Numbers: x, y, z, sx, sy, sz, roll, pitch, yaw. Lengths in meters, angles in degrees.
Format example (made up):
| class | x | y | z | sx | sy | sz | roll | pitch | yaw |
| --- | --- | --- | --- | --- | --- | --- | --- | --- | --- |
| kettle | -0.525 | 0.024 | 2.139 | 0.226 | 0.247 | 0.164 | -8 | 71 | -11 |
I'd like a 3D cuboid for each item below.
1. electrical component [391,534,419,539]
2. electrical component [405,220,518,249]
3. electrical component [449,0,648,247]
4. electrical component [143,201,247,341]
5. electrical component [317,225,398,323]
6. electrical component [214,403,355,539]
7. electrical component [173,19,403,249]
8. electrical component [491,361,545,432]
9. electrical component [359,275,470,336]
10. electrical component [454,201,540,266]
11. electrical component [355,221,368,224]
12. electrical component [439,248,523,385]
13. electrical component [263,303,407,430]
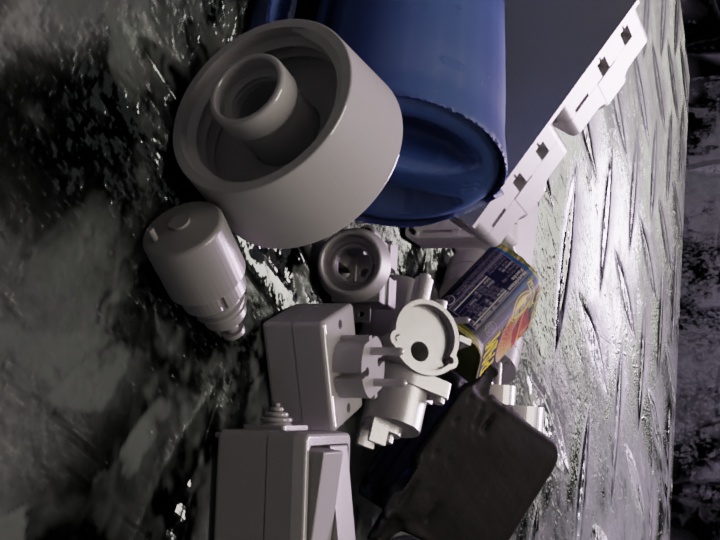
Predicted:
| class | x | y | z | sx | sy | sz | roll | pitch | yaw |
| --- | --- | --- | --- | --- | --- | --- | --- | --- | --- |
| electrical component | 0.040 | 0.228 | 0.786 | 0.048 | 0.048 | 0.062 | 56 | 45 | -54 |
| electrical component | 0.089 | -0.051 | 0.852 | 0.061 | 0.096 | 0.061 | 25 | 65 | -70 |
| electrical component | 0.105 | -0.122 | 0.763 | 0.186 | 0.105 | 0.060 | -54 | 149 | 0 |
| electrical component | -0.074 | 0.003 | 0.518 | 0.040 | 0.040 | 0.078 | -70 | 150 | -43 |
| electrical component | 0.000 | 0.000 | 0.698 | 0.055 | 0.048 | 0.066 | 36 | 55 | -73 |
| electrical component | -0.038 | 0.120 | 0.575 | 0.062 | 0.061 | 0.096 | 19 | 71 | -67 |
| electrical component | -0.040 | -0.071 | 0.524 | 0.060 | 0.108 | 0.108 | 45 | 47 | -52 |
| electrical component | 0.109 | 0.112 | 0.883 | 0.138 | 0.052 | 0.073 | 152 | -57 | -76 |
| electrical component | 0.037 | 0.045 | 0.741 | 0.043 | 0.079 | 0.077 | 56 | 38 | -43 |
| electrical component | 0.124 | -0.052 | 0.993 | 0.108 | 0.056 | 0.108 | 60 | 36 | -51 |
| electrical component | 0.010 | -0.064 | 0.728 | 0.043 | 0.043 | 0.062 | -25 | 102 | -66 |
| electrical component | 0.105 | 0.056 | 0.945 | 0.073 | 0.052 | 0.138 | -69 | 149 | -44 |
| electrical component | -0.010 | 0.056 | 0.626 | 0.047 | 0.077 | 0.065 | -30 | 117 | -66 |
